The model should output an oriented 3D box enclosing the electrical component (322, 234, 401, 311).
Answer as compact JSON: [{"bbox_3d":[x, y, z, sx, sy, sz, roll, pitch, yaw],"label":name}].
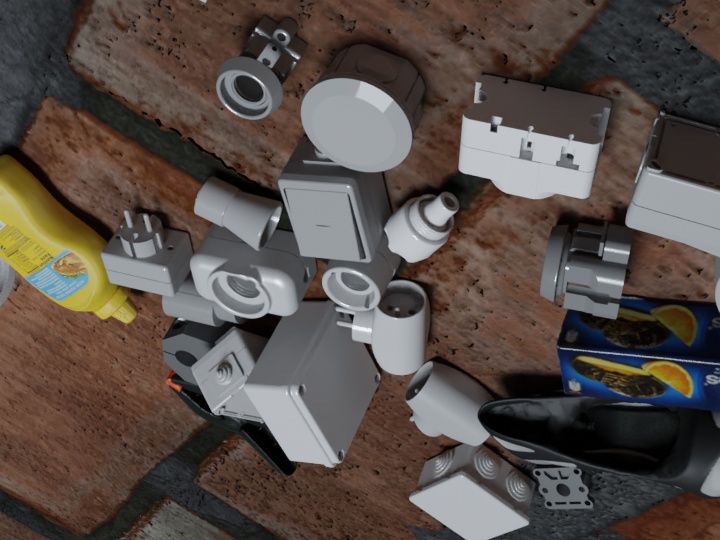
[{"bbox_3d":[0.000,0.000,0.874,0.055,0.047,0.055,14,140,13],"label":"electrical component"}]

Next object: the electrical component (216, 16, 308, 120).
[{"bbox_3d":[-0.070,-0.138,0.751,0.048,0.055,0.066,33,140,-9],"label":"electrical component"}]

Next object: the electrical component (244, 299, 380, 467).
[{"bbox_3d":[-0.040,0.100,0.958,0.056,0.108,0.108,0,135,31],"label":"electrical component"}]

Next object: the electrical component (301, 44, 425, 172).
[{"bbox_3d":[0.004,-0.112,0.746,0.080,0.051,0.080,14,140,13],"label":"electrical component"}]

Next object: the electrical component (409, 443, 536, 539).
[{"bbox_3d":[0.112,0.217,1.056,0.100,0.048,0.100,37,139,-14],"label":"electrical component"}]

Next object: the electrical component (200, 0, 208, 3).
[{"bbox_3d":[-0.144,-0.246,0.665,0.150,0.061,0.089,24,141,1],"label":"electrical component"}]

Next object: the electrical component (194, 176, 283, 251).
[{"bbox_3d":[-0.102,-0.049,0.879,0.065,0.044,0.044,26,141,6],"label":"electrical component"}]

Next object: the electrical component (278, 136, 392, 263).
[{"bbox_3d":[-0.020,-0.056,0.812,0.062,0.061,0.096,6,137,21],"label":"electrical component"}]

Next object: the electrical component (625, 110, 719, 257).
[{"bbox_3d":[0.226,-0.050,0.691,0.096,0.061,0.061,17,140,9],"label":"electrical component"}]

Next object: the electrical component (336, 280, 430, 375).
[{"bbox_3d":[0.018,0.046,0.917,0.079,0.043,0.077,11,139,12],"label":"electrical component"}]

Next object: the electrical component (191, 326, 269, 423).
[{"bbox_3d":[-0.107,0.094,0.987,0.062,0.061,0.096,-40,151,15],"label":"electrical component"}]

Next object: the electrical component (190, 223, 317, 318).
[{"bbox_3d":[-0.092,0.001,0.913,0.095,0.059,0.053,11,139,16],"label":"electrical component"}]

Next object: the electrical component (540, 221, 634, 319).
[{"bbox_3d":[0.164,-0.002,0.781,0.057,0.058,0.078,11,139,13],"label":"electrical component"}]

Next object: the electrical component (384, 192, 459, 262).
[{"bbox_3d":[0.050,-0.036,0.812,0.043,0.043,0.062,35,138,-12],"label":"electrical component"}]

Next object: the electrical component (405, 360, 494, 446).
[{"bbox_3d":[0.075,0.128,0.981,0.077,0.043,0.079,34,140,-12],"label":"electrical component"}]

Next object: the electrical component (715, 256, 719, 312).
[{"bbox_3d":[0.292,0.009,0.723,0.108,0.060,0.108,15,140,13],"label":"electrical component"}]

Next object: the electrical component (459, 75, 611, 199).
[{"bbox_3d":[0.115,-0.086,0.717,0.089,0.050,0.055,14,139,13],"label":"electrical component"}]

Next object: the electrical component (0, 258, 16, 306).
[{"bbox_3d":[-0.395,-0.002,1.034,0.060,0.108,0.108,-12,128,44],"label":"electrical component"}]

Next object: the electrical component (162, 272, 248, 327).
[{"bbox_3d":[-0.134,0.029,0.978,0.081,0.043,0.043,12,139,16],"label":"electrical component"}]

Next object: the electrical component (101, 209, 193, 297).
[{"bbox_3d":[-0.190,-0.024,0.946,0.066,0.047,0.076,12,139,15],"label":"electrical component"}]
